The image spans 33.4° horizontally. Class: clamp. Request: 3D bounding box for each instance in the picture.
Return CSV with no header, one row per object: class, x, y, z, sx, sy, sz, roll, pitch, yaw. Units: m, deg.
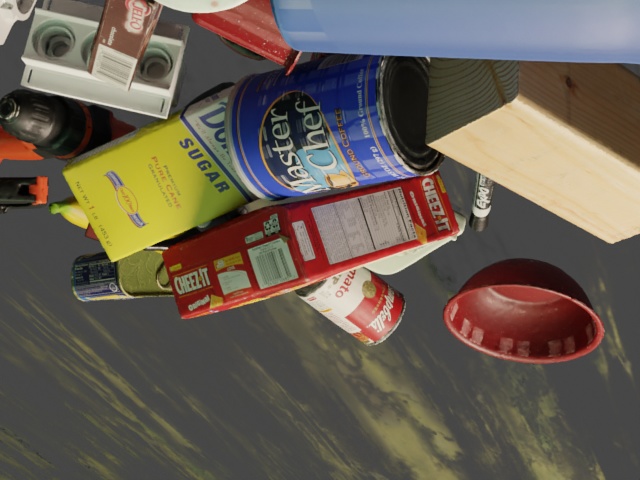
clamp,-0.332,-0.045,1.104,0.172,0.039,0.120,1,-177,30

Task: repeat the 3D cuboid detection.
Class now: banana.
banana,-0.192,-0.008,1.127,0.197,0.069,0.037,18,113,-19

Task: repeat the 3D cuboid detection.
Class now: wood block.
wood block,0.185,-0.083,0.797,0.205,0.091,0.090,24,149,-32

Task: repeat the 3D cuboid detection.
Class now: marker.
marker,0.149,-0.045,0.971,0.020,0.020,0.121,9,149,8

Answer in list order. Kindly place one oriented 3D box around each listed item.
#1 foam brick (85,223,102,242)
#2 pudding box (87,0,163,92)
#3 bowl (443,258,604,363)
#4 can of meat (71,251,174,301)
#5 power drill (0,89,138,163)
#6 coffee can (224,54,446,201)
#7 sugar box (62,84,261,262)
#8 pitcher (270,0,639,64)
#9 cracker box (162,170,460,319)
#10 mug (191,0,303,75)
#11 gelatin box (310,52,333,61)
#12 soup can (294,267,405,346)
foam brick,-0.195,-0.037,1.064,0.053,0.078,0.051,19,148,-12
pudding box,-0.136,-0.179,0.795,0.039,0.090,0.114,22,149,-12
bowl,0.209,0.065,1.091,0.162,0.055,0.162,10,149,6
can of meat,-0.213,0.038,1.188,0.084,0.057,0.101,-9,174,37
power drill,-0.278,-0.096,0.967,0.188,0.057,0.184,3,173,24
coffee can,0.013,-0.089,0.811,0.141,0.102,0.102,-8,143,34
sugar box,-0.116,-0.058,0.900,0.176,0.048,0.093,-23,108,12
pitcher,0.098,-0.171,0.654,0.243,0.145,0.149,2,147,13
cracker box,-0.006,0.001,0.950,0.164,0.072,0.213,-19,178,43
mug,-0.044,-0.172,0.773,0.081,0.093,0.117,24,152,-8
gelatin box,0.047,-0.141,0.842,0.089,0.030,0.073,26,148,-19
soup can,0.031,0.057,1.128,0.102,0.068,0.069,37,143,-24
